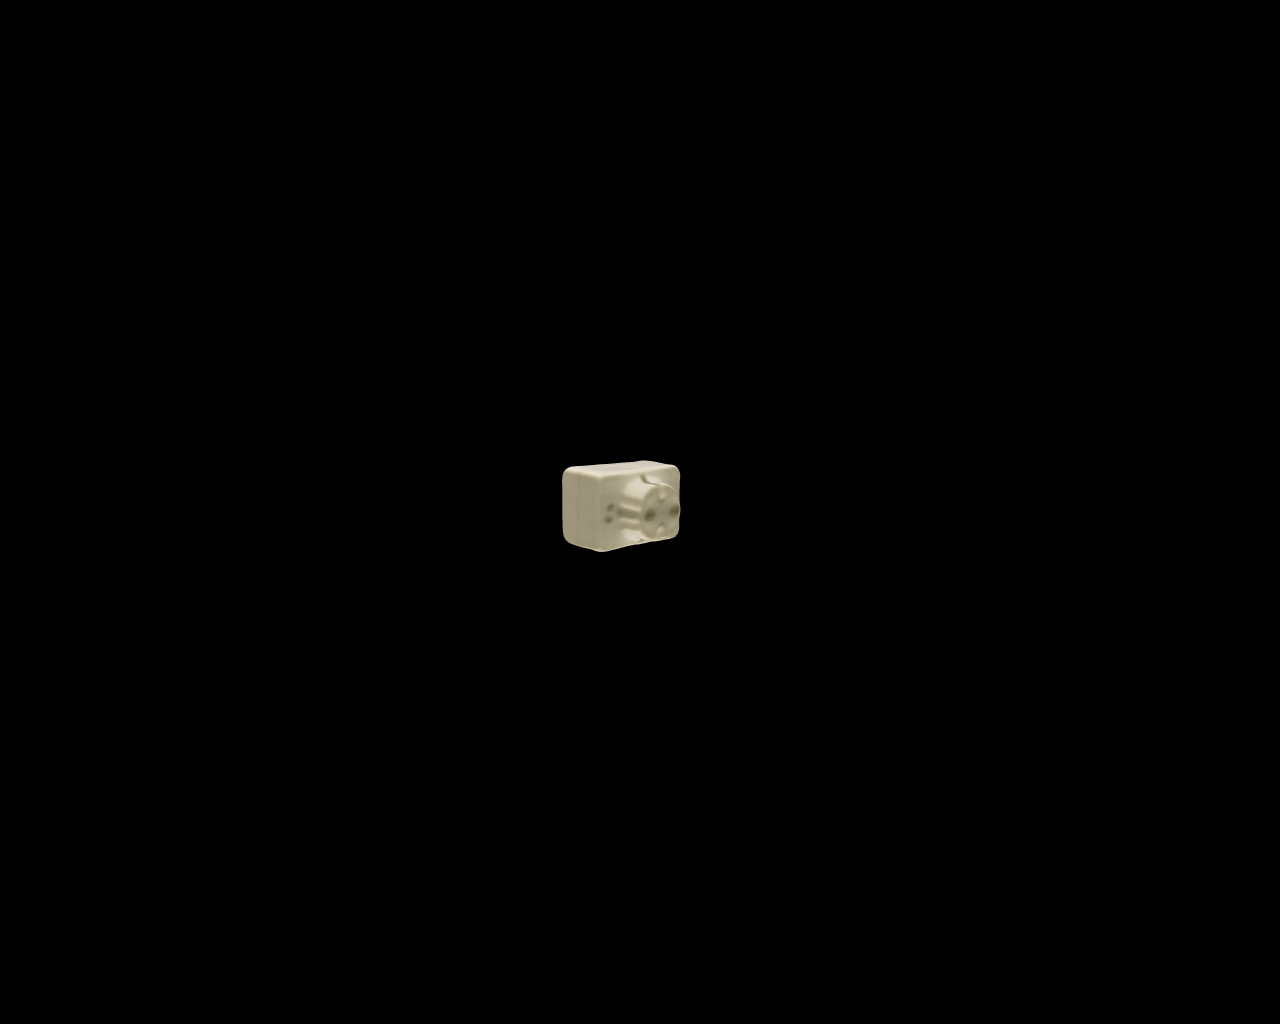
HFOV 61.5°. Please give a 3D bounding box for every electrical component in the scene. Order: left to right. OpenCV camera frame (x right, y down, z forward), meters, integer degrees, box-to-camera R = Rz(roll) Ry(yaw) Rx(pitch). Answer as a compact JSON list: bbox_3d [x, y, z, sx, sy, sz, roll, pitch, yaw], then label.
[{"bbox_3d":[0.001,-0.003,0.650,0.066,0.047,0.077,-8,13,-39],"label":"electrical component"}]
